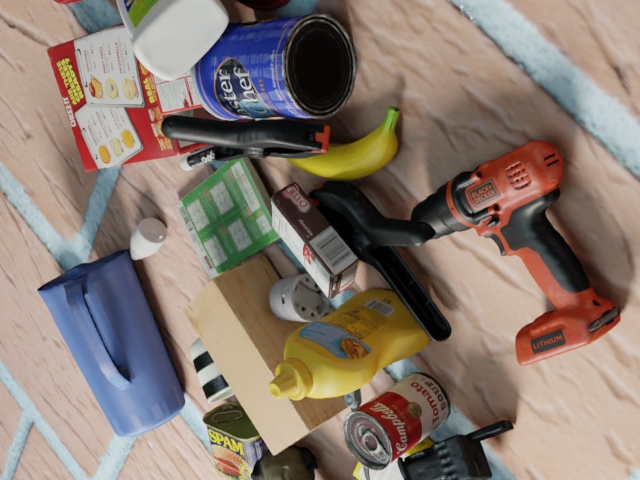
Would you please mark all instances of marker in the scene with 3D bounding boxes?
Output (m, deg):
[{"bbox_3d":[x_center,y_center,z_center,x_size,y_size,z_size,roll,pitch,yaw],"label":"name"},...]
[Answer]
[{"bbox_3d":[-0.126,-0.104,1.264,0.121,0.020,0.020,-14,99,49],"label":"marker"}]

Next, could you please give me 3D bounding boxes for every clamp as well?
[{"bbox_3d":[0.060,0.008,1.095,0.210,0.036,0.164,37,154,45],"label":"clamp"},{"bbox_3d":[-0.066,-0.102,1.108,0.172,0.120,0.039,7,89,17],"label":"clamp"}]

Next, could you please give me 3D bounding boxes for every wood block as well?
[{"bbox_3d":[-0.059,0.136,1.264,0.206,0.090,0.091,56,138,9],"label":"wood block"}]

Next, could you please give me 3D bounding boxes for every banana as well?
[{"bbox_3d":[0.014,-0.097,1.113,0.198,0.037,0.069,0,92,44],"label":"banana"}]

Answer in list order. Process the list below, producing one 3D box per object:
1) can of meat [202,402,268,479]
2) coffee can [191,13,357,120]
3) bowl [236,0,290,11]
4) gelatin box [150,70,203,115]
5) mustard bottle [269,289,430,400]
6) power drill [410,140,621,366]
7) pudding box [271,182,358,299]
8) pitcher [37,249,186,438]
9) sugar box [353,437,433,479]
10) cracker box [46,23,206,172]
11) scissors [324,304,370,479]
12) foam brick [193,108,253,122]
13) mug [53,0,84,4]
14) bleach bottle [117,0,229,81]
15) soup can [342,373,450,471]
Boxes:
[{"bbox_3d":[-0.101,0.271,1.402,0.102,0.057,0.084,13,121,43],"label":"can of meat"},{"bbox_3d":[-0.048,-0.174,1.085,0.141,0.102,0.103,6,114,44],"label":"coffee can"},{"bbox_3d":[-0.086,-0.310,1.091,0.162,0.055,0.162,22,124,37],"label":"bowl"},{"bbox_3d":[-0.148,-0.179,1.162,0.089,0.030,0.073,-2,106,49],"label":"gelatin box"},{"bbox_3d":[0.021,0.113,1.091,0.096,0.191,0.058,26,127,35],"label":"mustard bottle"},{"bbox_3d":[0.177,0.019,0.983,0.185,0.057,0.187,-29,88,52],"label":"power drill"},{"bbox_3d":[-0.008,0.001,1.155,0.113,0.039,0.090,53,168,14],"label":"pudding box"},{"bbox_3d":[-0.280,0.146,1.463,0.145,0.149,0.243,-15,102,45],"label":"pitcher"},{"bbox_3d":[0.123,0.280,1.181,0.176,0.048,0.093,38,130,23],"label":"sugar box"},{"bbox_3d":[-0.229,-0.179,1.296,0.214,0.071,0.164,-3,106,48],"label":"cracker box"},{"bbox_3d":[0.026,0.169,1.214,0.096,0.016,0.202,6,99,54],"label":"scissors"},{"bbox_3d":[-0.107,-0.154,1.194,0.053,0.051,0.078,28,128,34],"label":"foam brick"},{"bbox_3d":[-0.282,-0.337,1.260,0.093,0.081,0.117,31,129,32],"label":"mug"},{"bbox_3d":[-0.181,-0.265,1.146,0.068,0.102,0.251,42,-173,-38],"label":"bleach bottle"},{"bbox_3d":[0.082,0.192,1.135,0.069,0.102,0.068,23,125,37],"label":"soup can"}]
